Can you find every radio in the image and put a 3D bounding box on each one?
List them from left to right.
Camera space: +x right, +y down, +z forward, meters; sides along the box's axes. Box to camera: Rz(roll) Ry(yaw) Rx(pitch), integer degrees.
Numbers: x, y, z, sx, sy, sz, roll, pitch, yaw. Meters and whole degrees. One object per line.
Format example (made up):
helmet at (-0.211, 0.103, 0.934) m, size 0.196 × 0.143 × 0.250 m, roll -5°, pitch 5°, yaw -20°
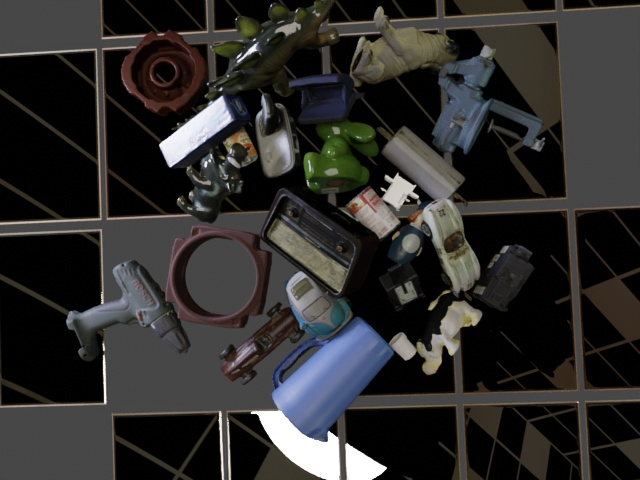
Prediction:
radio at (-0.002, -0.003, 1.058) m, size 0.230 × 0.073 × 0.131 m, roll 35°, pitch 117°, yaw 25°

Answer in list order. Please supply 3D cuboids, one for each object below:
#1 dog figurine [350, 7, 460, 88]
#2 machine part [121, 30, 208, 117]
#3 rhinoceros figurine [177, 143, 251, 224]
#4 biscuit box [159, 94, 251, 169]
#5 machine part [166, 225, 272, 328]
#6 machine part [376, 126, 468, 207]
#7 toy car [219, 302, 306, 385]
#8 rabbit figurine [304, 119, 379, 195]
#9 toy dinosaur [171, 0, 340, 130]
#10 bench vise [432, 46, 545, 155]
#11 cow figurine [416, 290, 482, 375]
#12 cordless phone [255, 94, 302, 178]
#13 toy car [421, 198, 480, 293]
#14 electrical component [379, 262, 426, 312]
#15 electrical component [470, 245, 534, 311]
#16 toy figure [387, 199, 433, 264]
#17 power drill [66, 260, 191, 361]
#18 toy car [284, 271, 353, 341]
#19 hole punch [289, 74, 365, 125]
dog figurine at (0.175, -0.366, 1.116) m, size 0.190 × 0.121 × 0.172 m, roll 22°, pitch 132°, yaw -18°
machine part at (-0.328, -0.353, 1.151) m, size 0.179 × 0.056 × 0.179 m, roll 0°, pitch 88°, yaw 2°
rhinoceros figurine at (-0.214, -0.118, 1.100) m, size 0.112 × 0.073 × 0.190 m, roll 35°, pitch 114°, yaw 4°
biscuit box at (-0.235, -0.219, 1.098) m, size 0.203 × 0.063 × 0.059 m, roll -28°, pitch 86°, yaw 28°
machine part at (-0.209, 0.075, 1.116) m, size 0.202 × 0.087 × 0.201 m, roll 9°, pitch 88°, yaw 2°
machine part at (0.212, -0.153, 1.108) m, size 0.243 × 0.079 × 0.079 m, roll 41°, pitch 90°, yaw 3°
toy car at (-0.124, 0.219, 1.125) m, size 0.202 × 0.053 × 0.089 m, roll -40°, pitch 90°, yaw 0°
rabbit figurine at (0.038, -0.193, 1.100) m, size 0.159 × 0.121 × 0.170 m, roll -7°, pitch 73°, yaw 9°
toy dinosaur at (-0.122, -0.358, 1.071) m, size 0.471 × 0.198 × 0.105 m, roll -39°, pitch 74°, yaw 33°
bench vise at (0.340, -0.256, 1.068) m, size 0.241 × 0.129 × 0.223 m, roll 28°, pitch 105°, yaw 13°
cow figurine at (0.245, 0.189, 1.099) m, size 0.098 × 0.068 × 0.167 m, roll 38°, pitch 87°, yaw 9°
cordless phone at (-0.086, -0.207, 1.070) m, size 0.089 × 0.184 × 0.146 m, roll -9°, pitch 88°, yaw -2°
toy car at (0.266, 0.014, 1.084) m, size 0.073 × 0.056 × 0.201 m, roll -30°, pitch 105°, yaw -16°
electrical component at (0.160, 0.083, 1.086) m, size 0.075 × 0.048 × 0.119 m, roll -31°, pitch 127°, yaw 3°
electrical component at (0.367, 0.072, 1.074) m, size 0.058 × 0.115 × 0.134 m, roll 32°, pitch 92°, yaw 1°
toy figure at (0.199, -0.017, 1.116) m, size 0.064 × 0.058 × 0.154 m, roll 34°, pitch 88°, yaw -36°
power drill at (-0.407, 0.174, 1.126) m, size 0.207 × 0.086 × 0.232 m, roll -28°, pitch 86°, yaw 5°
toy car at (-0.015, 0.114, 1.079) m, size 0.109 × 0.102 × 0.162 m, roll -37°, pitch 62°, yaw 2°
hole punch at (0.007, -0.300, 1.087) m, size 0.142 × 0.116 × 0.092 m, roll -3°, pitch 126°, yaw 21°
